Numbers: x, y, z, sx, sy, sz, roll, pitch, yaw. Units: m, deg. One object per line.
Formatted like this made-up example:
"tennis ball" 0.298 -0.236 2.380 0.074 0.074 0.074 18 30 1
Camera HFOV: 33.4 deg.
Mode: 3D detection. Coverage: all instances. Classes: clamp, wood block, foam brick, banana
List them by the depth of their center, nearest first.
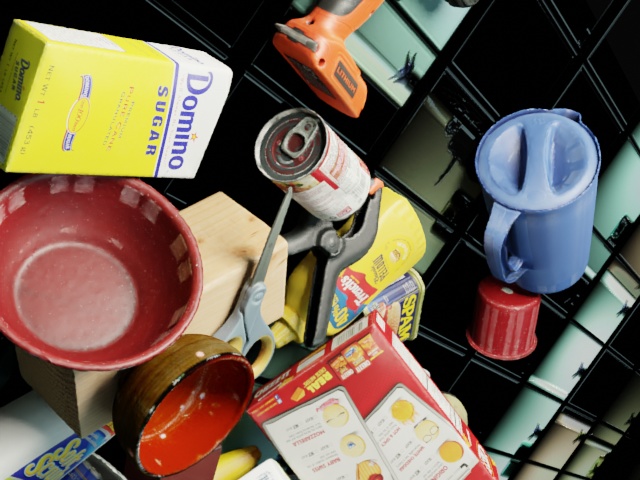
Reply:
"wood block" -0.133 0.054 0.856 0.205 0.090 0.091 -30 142 -33
"clamp" -0.007 0.001 0.997 0.120 0.039 0.171 39 71 -28
"foam brick" -0.143 0.215 1.033 0.078 0.053 0.051 -17 133 -44
"banana" -0.142 0.262 1.077 0.070 0.037 0.197 -23 -179 44

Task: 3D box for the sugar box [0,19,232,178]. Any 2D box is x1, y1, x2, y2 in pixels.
"sugar box" -0.144 -0.092 0.743 0.175 0.048 0.093 -1 121 -51

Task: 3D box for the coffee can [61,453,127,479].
"coffee can" -0.223 0.265 0.930 0.140 0.103 0.102 -48 148 -9

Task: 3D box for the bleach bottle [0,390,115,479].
"bleach bottle" -0.217 0.152 0.867 0.250 0.068 0.103 -35 154 -30

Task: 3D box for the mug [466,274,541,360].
"mug" 0.242 0.088 1.388 0.117 0.093 0.081 -63 160 -52

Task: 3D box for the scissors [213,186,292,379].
"scissors" -0.046 0.049 0.863 0.096 0.016 0.202 8 115 -57

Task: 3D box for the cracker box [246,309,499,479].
"cracker box" 0.055 0.202 1.093 0.164 0.213 0.072 -36 -172 12

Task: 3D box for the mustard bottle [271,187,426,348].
"mustard bottle" 0.021 0.039 1.069 0.191 0.058 0.096 -41 140 -17

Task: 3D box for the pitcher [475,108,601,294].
"pitcher" 0.252 -0.026 1.244 0.149 0.145 0.242 -17 148 5

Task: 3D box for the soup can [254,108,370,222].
"soup can" -0.004 -0.063 0.930 0.068 0.069 0.102 -53 149 -1

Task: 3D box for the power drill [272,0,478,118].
"power drill" 0.056 -0.198 0.889 0.187 0.057 0.184 -55 144 -3

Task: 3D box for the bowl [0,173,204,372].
"bowl" -0.166 0.028 0.751 0.161 0.162 0.055 -28 164 -34

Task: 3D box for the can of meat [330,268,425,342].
"can of meat" 0.061 0.082 1.165 0.083 0.057 0.102 -27 140 -32

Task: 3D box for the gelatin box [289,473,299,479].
"gelatin box" -0.023 0.331 1.264 0.030 0.089 0.073 9 113 -52
